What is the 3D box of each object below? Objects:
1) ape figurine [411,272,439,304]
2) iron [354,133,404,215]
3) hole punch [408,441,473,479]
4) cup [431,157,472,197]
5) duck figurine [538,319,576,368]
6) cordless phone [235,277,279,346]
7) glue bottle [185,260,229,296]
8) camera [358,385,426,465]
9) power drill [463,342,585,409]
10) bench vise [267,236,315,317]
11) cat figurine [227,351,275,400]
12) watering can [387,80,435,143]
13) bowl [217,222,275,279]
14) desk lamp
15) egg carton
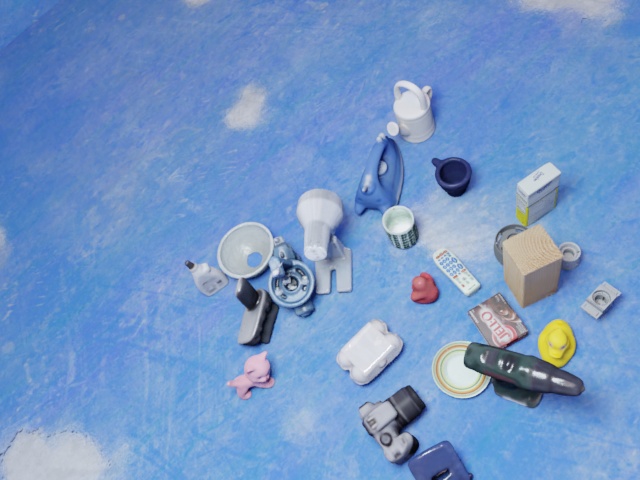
[{"bbox_3d":[0.245,0.113,1.378,0.078,0.092,0.076,-44,60,-6],"label":"ape figurine"},{"bbox_3d":[0.156,-0.197,1.532,0.118,0.142,0.258,6,67,21],"label":"iron"},{"bbox_3d":[0.251,0.484,1.193,0.108,0.091,0.101,-31,59,2],"label":"hole punch"},{"bbox_3d":[0.337,-0.160,1.480,0.092,0.095,0.117,-45,60,-7],"label":"cup"},{"bbox_3d":[0.514,0.217,1.240,0.077,0.086,0.104,10,68,23],"label":"duck figurine"},{"bbox_3d":[-0.184,0.179,1.434,0.094,0.185,0.147,1,65,19],"label":"cordless phone"},{"bbox_3d":[-0.312,0.092,1.527,0.078,0.173,0.037,-34,59,1],"label":"glue bottle"},{"bbox_3d":[0.171,0.395,1.258,0.137,0.101,0.143,-38,59,-2],"label":"camera"},{"bbox_3d":[0.412,0.280,1.171,0.228,0.209,0.076,16,71,25],"label":"power drill"},{"bbox_3d":[-0.098,0.077,1.436,0.121,0.220,0.207,-38,59,-2],"label":"bench vise"},{"bbox_3d":[-0.167,0.327,1.395,0.128,0.118,0.067,-29,59,3],"label":"cat figurine"},{"bbox_3d":[0.248,-0.351,1.547,0.100,0.194,0.173,8,68,22],"label":"watering can"},{"bbox_3d":[-0.192,0.039,1.571,0.167,0.075,0.167,-8,63,15],"label":"bowl"},{"bbox_3d":[0.013,0.005,1.438,0.117,0.214,0.203,-8,62,15],"label":"desk lamp"},{"bbox_3d":[0.118,0.266,1.358,0.150,0.069,0.107,-45,60,-6],"label":"egg carton"}]
